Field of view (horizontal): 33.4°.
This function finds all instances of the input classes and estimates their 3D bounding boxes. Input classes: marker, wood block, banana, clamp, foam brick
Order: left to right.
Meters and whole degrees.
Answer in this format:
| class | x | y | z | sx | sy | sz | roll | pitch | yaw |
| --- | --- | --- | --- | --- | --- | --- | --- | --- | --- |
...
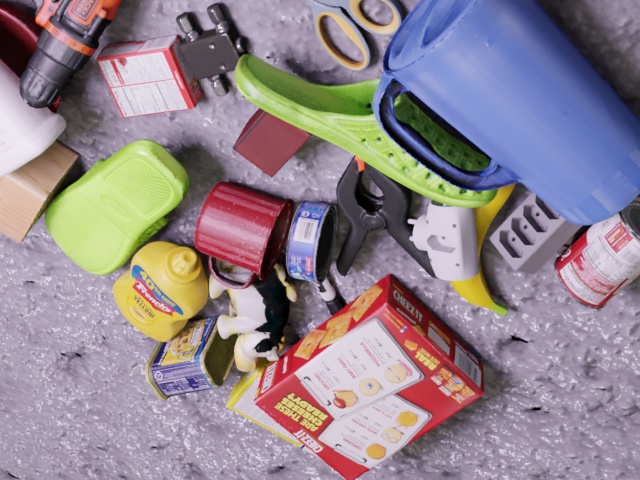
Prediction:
| class | x | y | z | sx | sy | sz | roll | pitch | yaw |
| --- | --- | --- | --- | --- | --- | --- | --- | --- | --- |
| wood block | -0.389 | -0.101 | 1.184 | 0.206 | 0.090 | 0.091 | 34 | 131 | -9 |
| foam brick | -0.041 | -0.113 | 1.070 | 0.051 | 0.053 | 0.078 | 36 | 133 | -12 |
| marker | -0.002 | 0.040 | 1.209 | 0.020 | 0.020 | 0.121 | -11 | 124 | 27 |
| clamp | 0.053 | -0.023 | 1.124 | 0.120 | 0.039 | 0.171 | -11 | 121 | 21 |
| banana | 0.164 | 0.001 | 1.106 | 0.069 | 0.037 | 0.198 | -4 | 131 | 0 |

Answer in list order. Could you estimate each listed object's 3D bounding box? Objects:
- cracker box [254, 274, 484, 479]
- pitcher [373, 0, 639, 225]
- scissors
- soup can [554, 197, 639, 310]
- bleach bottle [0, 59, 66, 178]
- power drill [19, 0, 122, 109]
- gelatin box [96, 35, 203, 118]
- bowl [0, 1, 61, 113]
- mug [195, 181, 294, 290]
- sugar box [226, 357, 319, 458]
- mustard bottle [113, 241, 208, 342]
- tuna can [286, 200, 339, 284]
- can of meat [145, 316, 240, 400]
| class | x | y | z | sx | sy | sz | roll | pitch | yaw |
| --- | --- | --- | --- | --- | --- | --- | --- | --- | --- |
| cracker box | 0.056 | 0.162 | 1.231 | 0.164 | 0.072 | 0.214 | 42 | 118 | -17 |
| pitcher | 0.174 | -0.116 | 0.935 | 0.242 | 0.145 | 0.149 | 40 | 143 | -19 |
| scissors | 0.003 | -0.242 | 0.968 | 0.096 | 0.016 | 0.201 | -18 | 121 | 30 |
| soup can | 0.287 | 0.013 | 1.046 | 0.068 | 0.068 | 0.102 | 31 | 132 | -8 |
| bleach bottle | -0.371 | -0.179 | 1.052 | 0.103 | 0.068 | 0.250 | -23 | 116 | 33 |
| power drill | -0.284 | -0.241 | 1.005 | 0.187 | 0.057 | 0.184 | 33 | 100 | -9 |
| gelatin box | -0.174 | -0.166 | 1.089 | 0.089 | 0.030 | 0.073 | -4 | 129 | 23 |
| bowl | -0.333 | -0.190 | 1.109 | 0.162 | 0.055 | 0.162 | 11 | 132 | 12 |
| mug | -0.086 | -0.003 | 1.151 | 0.081 | 0.093 | 0.117 | 20 | 112 | 9 |
| sugar box | -0.020 | 0.217 | 1.352 | 0.176 | 0.048 | 0.093 | 29 | 132 | -10 |
| mustard bottle | -0.176 | 0.051 | 1.218 | 0.096 | 0.058 | 0.192 | 47 | 149 | 0 |
| tuna can | -0.007 | 0.001 | 1.133 | 0.034 | 0.086 | 0.086 | 10 | 132 | 13 |
| can of meat | -0.152 | 0.140 | 1.297 | 0.084 | 0.102 | 0.057 | -13 | 123 | 27 |
